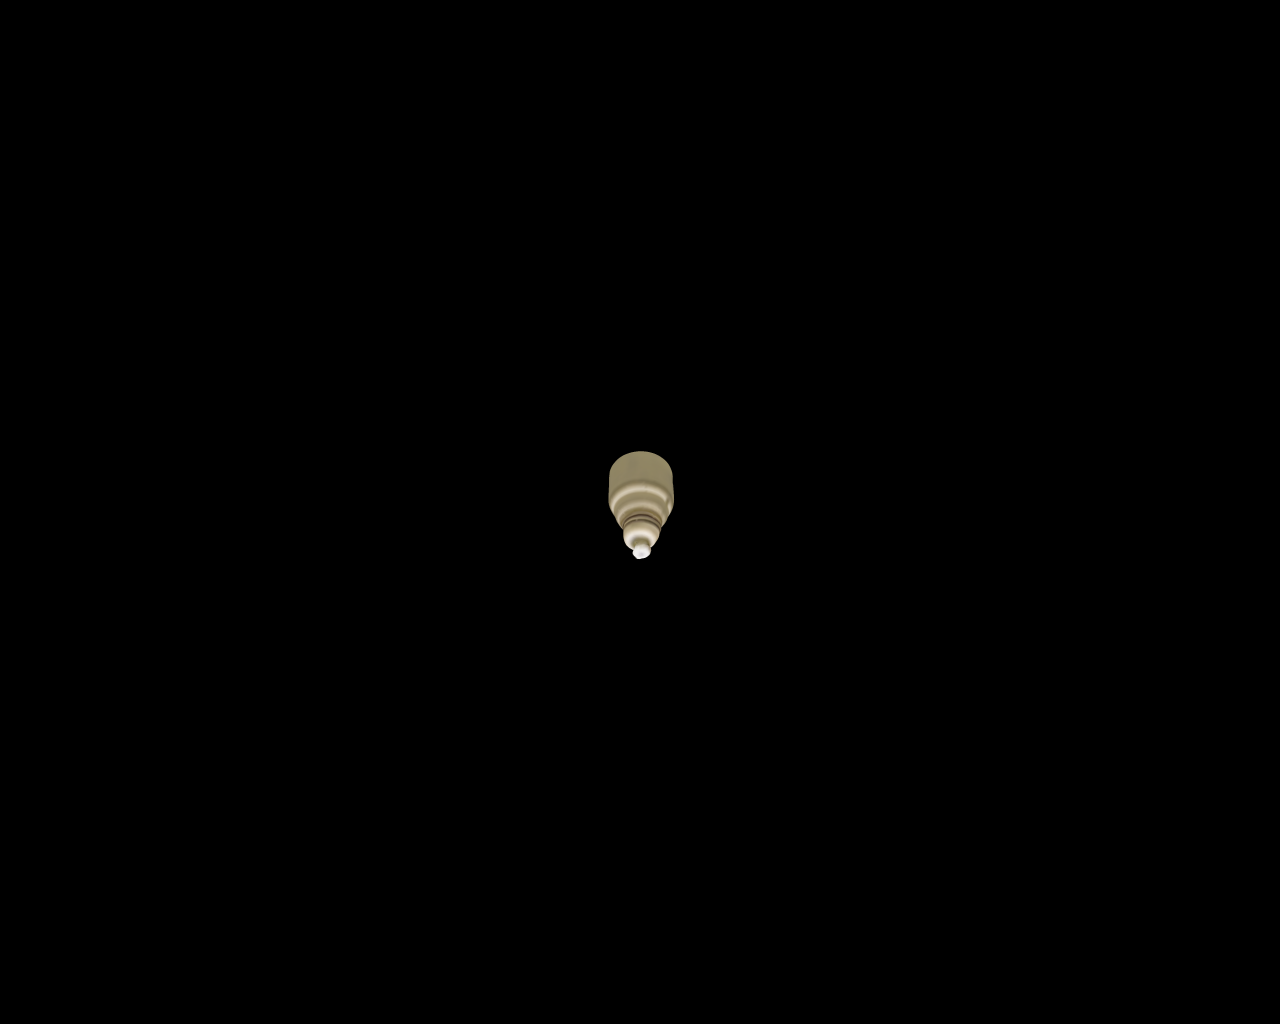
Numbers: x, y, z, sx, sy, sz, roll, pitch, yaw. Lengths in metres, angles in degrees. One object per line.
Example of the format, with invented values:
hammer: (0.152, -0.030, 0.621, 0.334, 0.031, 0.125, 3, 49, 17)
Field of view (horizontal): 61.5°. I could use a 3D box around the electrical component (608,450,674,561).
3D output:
electrical component: (0.001, -0.003, 0.650, 0.040, 0.040, 0.078, 0, 44, 0)
